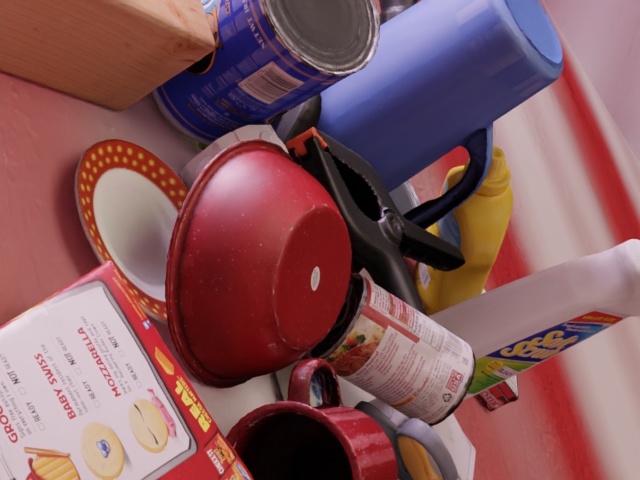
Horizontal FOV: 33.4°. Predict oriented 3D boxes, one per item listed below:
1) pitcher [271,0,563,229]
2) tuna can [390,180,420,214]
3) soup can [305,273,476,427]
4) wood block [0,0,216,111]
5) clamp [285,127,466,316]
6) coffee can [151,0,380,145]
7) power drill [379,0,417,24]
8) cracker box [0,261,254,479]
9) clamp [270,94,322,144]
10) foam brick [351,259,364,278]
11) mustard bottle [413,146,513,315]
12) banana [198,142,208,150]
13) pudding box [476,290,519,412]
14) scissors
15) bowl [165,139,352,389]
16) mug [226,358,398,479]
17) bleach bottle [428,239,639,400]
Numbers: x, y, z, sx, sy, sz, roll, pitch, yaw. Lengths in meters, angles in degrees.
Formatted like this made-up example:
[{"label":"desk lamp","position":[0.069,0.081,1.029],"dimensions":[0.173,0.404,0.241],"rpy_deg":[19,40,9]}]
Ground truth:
[{"label":"pitcher","position":[0.079,-0.112,0.884],"dimensions":[0.149,0.243,0.145],"rpy_deg":[31,41,-39]},{"label":"tuna can","position":[0.065,-0.037,1.034],"dimensions":[0.086,0.034,0.086],"rpy_deg":[44,29,-33]},{"label":"soup can","position":[0.049,0.077,0.738],"dimensions":[0.102,0.069,0.068],"rpy_deg":[33,33,-19]},{"label":"wood block","position":[-0.167,-0.157,0.636],"dimensions":[0.205,0.091,0.090],"rpy_deg":[13,52,-59]},{"label":"clamp","position":[0.046,0.005,0.818],"dimensions":[0.209,0.036,0.164],"rpy_deg":[46,32,-27]},{"label":"coffee can","position":[-0.042,-0.136,0.744],"dimensions":[0.102,0.141,0.103],"rpy_deg":[15,65,-36]},{"label":"power drill","position":[0.063,-0.218,1.144],"dimensions":[0.187,0.057,0.184],"rpy_deg":[-4,87,-62]},{"label":"cracker box","position":[-0.119,0.120,0.455],"dimensions":[0.164,0.072,0.213],"rpy_deg":[58,25,-5]},{"label":"clamp","position":[-0.042,-0.128,0.872],"dimensions":[0.039,0.120,0.171],"rpy_deg":[31,59,-42]},{"label":"foam brick","position":[-0.005,0.001,0.833],"dimensions":[0.078,0.051,0.053],"rpy_deg":[58,26,-5]},{"label":"mustard bottle","position":[0.133,-0.010,0.969],"dimensions":[0.058,0.192,0.096],"rpy_deg":[2,48,-9]},{"label":"banana","position":[-0.084,-0.157,0.838],"dimensions":[0.069,0.037,0.198],"rpy_deg":[36,41,-72]},{"label":"pudding box","position":[0.160,0.101,1.068],"dimensions":[0.090,0.039,0.113],"rpy_deg":[51,28,-24]},{"label":"scissors","position":[0.069,0.182,0.770],"dimensions":[0.096,0.016,0.202],"rpy_deg":[31,-29,32]},{"label":"bowl","position":[-0.026,0.019,0.670],"dimensions":[0.161,0.055,0.162],"rpy_deg":[-24,119,-55]},{"label":"mug","position":[-0.004,0.130,0.641],"dimensions":[0.081,0.093,0.117],"rpy_deg":[12,75,-66]},{"label":"bleach bottle","position":[0.195,0.061,0.915],"dimensions":[0.102,0.251,0.068],"rpy_deg":[31,38,-49]}]
